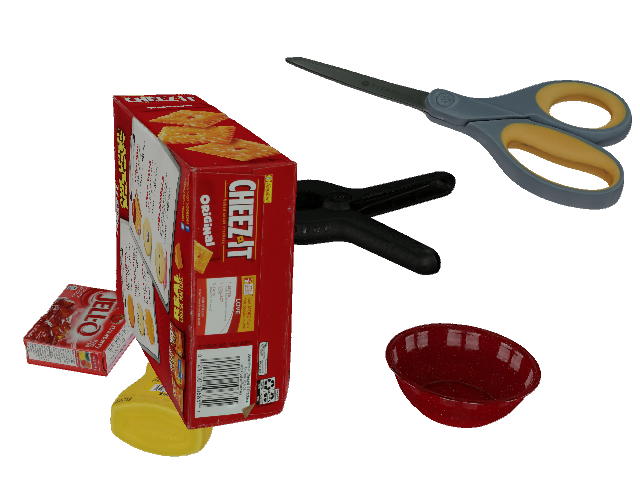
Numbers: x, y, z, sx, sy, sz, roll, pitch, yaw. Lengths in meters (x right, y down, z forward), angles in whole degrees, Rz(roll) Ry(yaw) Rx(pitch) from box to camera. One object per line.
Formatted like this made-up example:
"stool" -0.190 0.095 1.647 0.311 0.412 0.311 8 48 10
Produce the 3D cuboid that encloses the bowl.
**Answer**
"bowl" 0.146 0.148 1.118 0.162 0.055 0.162 4 24 -2

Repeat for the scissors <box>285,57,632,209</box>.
"scissors" 0.087 -0.082 0.602 0.202 0.016 0.096 33 56 23

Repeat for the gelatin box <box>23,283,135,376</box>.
"gelatin box" -0.198 0.074 0.906 0.073 0.030 0.089 8 32 13

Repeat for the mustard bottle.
"mustard bottle" -0.137 0.148 1.100 0.096 0.058 0.191 8 22 10

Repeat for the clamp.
"clamp" 0.025 -0.029 0.994 0.210 0.036 0.164 8 31 16

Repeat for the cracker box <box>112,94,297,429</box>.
"cracker box" -0.083 0.001 0.709 0.072 0.164 0.214 -4 19 -21
